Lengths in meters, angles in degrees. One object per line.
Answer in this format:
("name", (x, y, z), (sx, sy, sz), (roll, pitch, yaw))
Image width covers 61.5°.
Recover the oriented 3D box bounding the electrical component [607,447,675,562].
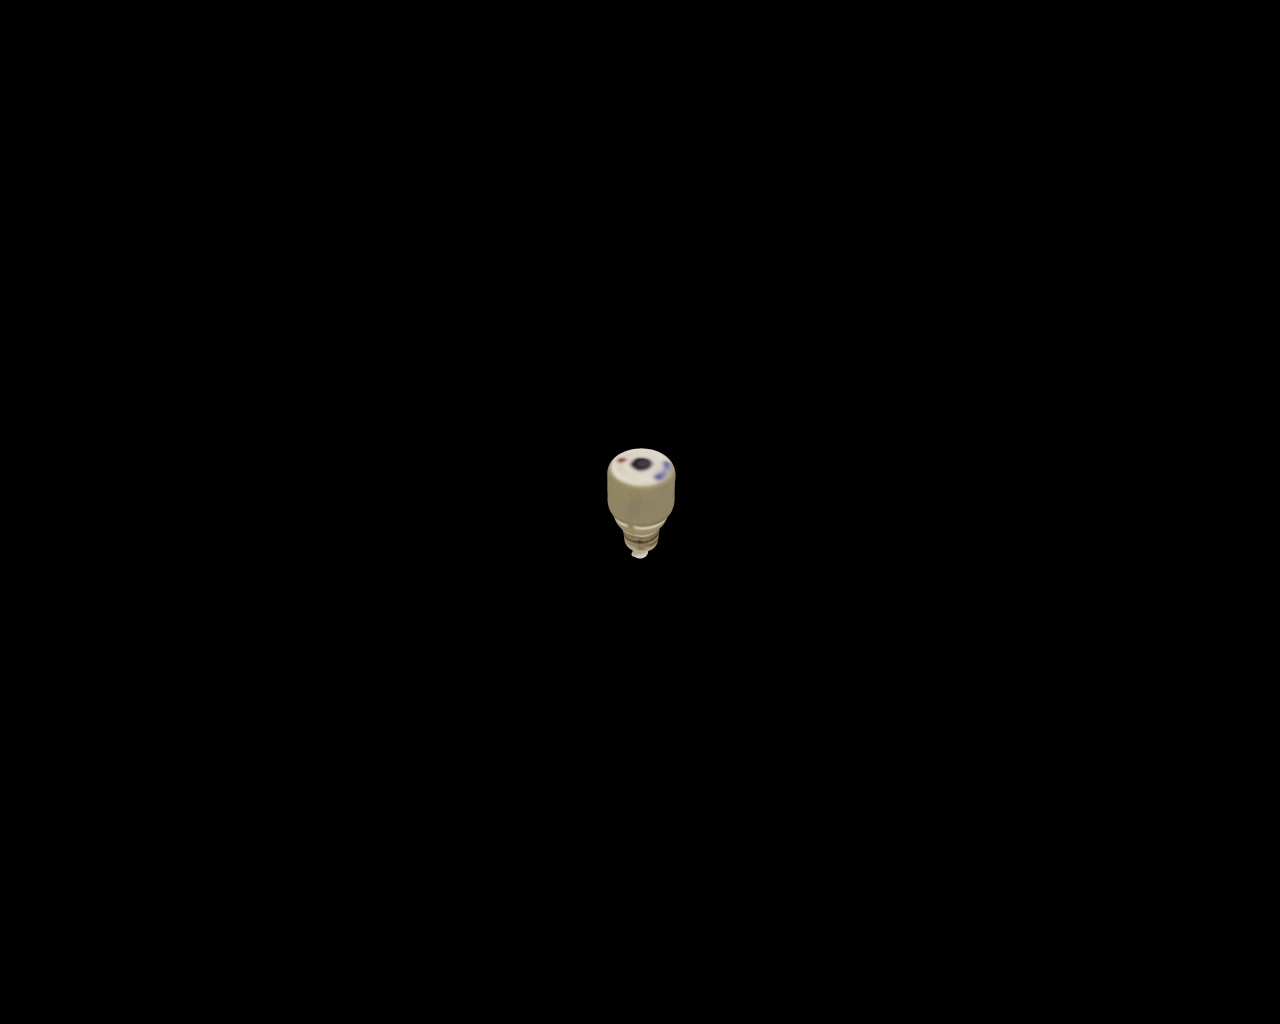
("electrical component", (0.001, -0.003, 0.650), (0.040, 0.078, 0.040), (0, 40, 0))
